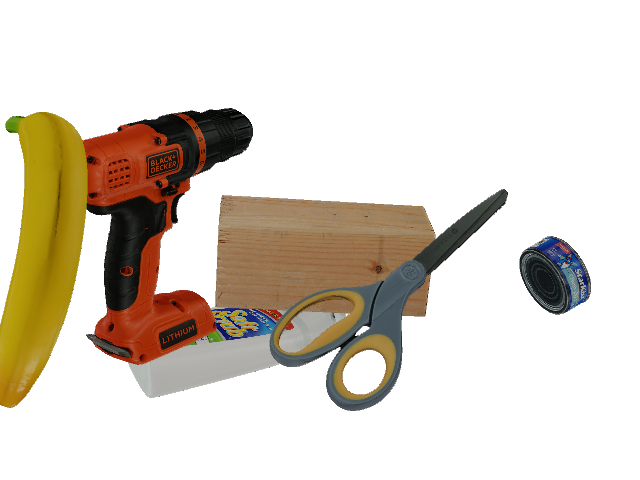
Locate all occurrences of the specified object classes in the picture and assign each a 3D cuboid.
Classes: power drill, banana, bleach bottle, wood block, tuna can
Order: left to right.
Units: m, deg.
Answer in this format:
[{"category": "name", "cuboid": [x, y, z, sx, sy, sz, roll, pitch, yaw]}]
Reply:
[{"category": "banana", "cuboid": [-0.163, -0.003, 0.627, 0.037, 0.198, 0.070, 15, -34, -31]}, {"category": "power drill", "cuboid": [-0.123, -0.008, 0.855, 0.057, 0.188, 0.184, 17, 25, 37]}, {"category": "bleach bottle", "cuboid": [-0.091, 0.109, 1.224, 0.250, 0.068, 0.103, -11, 33, -24]}, {"category": "wood block", "cuboid": [0.001, 0.015, 1.059, 0.206, 0.091, 0.090, 3, 20, -4]}, {"category": "tuna can", "cuboid": [0.266, 0.040, 1.216, 0.033, 0.086, 0.086, -27, 10, -20]}]

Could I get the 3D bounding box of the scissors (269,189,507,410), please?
[{"category": "scissors", "cuboid": [0.064, 0.042, 0.712, 0.201, 0.096, 0.016, -26, -28, -11]}]
